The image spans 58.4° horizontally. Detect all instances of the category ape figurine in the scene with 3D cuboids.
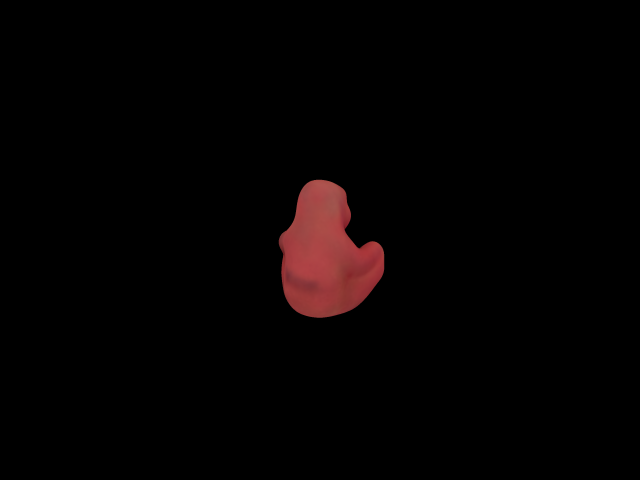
[{"bbox_3d":[0.004,0.001,0.400,0.077,0.092,0.076,19,34,31],"label":"ape figurine"}]
